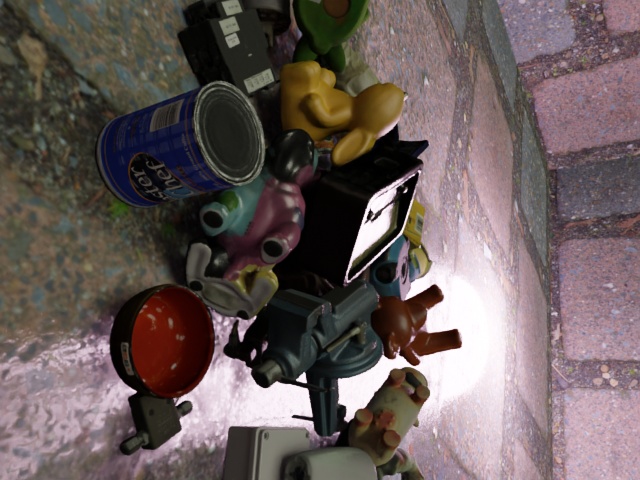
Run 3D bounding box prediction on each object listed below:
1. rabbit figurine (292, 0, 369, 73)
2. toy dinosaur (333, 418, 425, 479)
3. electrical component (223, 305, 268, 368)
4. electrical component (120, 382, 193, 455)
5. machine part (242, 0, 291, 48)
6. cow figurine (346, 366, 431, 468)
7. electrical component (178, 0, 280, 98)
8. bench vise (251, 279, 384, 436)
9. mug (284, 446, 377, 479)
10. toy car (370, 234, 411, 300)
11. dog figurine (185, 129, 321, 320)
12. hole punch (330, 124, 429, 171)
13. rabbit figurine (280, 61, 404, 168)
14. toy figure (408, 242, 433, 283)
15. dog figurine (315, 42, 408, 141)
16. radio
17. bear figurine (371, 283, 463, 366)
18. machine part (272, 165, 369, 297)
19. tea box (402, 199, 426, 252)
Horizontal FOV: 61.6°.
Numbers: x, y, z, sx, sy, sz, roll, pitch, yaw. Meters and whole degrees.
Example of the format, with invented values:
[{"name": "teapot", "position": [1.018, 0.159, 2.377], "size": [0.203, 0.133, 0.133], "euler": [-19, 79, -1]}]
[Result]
[{"name": "rabbit figurine", "position": [0.018, -0.335, 0.805], "size": [0.170, 0.121, 0.159], "euler": [-95, -168, -70]}, {"name": "toy dinosaur", "position": [0.068, 0.357, 0.825], "size": [0.192, 0.131, 0.405], "euler": [58, 33, -34]}, {"name": "electrical component", "position": [-0.082, 0.122, 0.700], "size": [0.102, 0.045, 0.078], "euler": [-57, 159, -43]}, {"name": "electrical component", "position": [-0.172, 0.179, 0.558], "size": [0.094, 0.021, 0.063], "euler": [-26, 105, -56]}, {"name": "machine part", "position": [-0.081, -0.391, 0.782], "size": [0.079, 0.079, 0.243], "euler": [16, 70, -56]}, {"name": "cow figurine", "position": [0.106, 0.255, 0.790], "size": [0.195, 0.086, 0.127], "euler": [-36, 153, -49]}, {"name": "electrical component", "position": [-0.119, -0.251, 0.710], "size": [0.115, 0.058, 0.134], "euler": [-48, 123, -54]}, {"name": "bench vise", "position": [0.005, 0.164, 0.688], "size": [0.223, 0.129, 0.240], "euler": [-44, 136, -54]}, {"name": "mug", "position": [0.004, 0.305, 0.658], "size": [0.107, 0.081, 0.109], "euler": [28, 65, -38]}, {"name": "toy car", "position": [0.103, 0.057, 0.951], "size": [0.109, 0.103, 0.161], "euler": [-58, 146, -47]}, {"name": "dog figurine", "position": [-0.068, -0.034, 0.660], "size": [0.219, 0.108, 0.191], "euler": [-67, -178, -53]}, {"name": "hole punch", "position": [0.102, -0.146, 0.888], "size": [0.092, 0.116, 0.142], "euler": [48, 61, -2]}, {"name": "rabbit figurine", "position": [0.034, -0.179, 0.774], "size": [0.122, 0.173, 0.162], "euler": [17, 73, -78]}, {"name": "toy figure", "position": [0.171, 0.045, 1.088], "size": [0.180, 0.082, 0.089], "euler": [-7, 90, -56]}, {"name": "dog figurine", "position": [0.035, -0.264, 0.949], "size": [0.190, 0.172, 0.121], "euler": [48, 48, 6]}, {"name": "radio", "position": [0.063, -0.042, 0.727], "size": [0.229, 0.073, 0.131], "euler": [-37, 147, -57]}, {"name": "bear figurine", "position": [0.140, 0.122, 0.824], "size": [0.195, 0.132, 0.120], "euler": [52, 16, -66]}, {"name": "machine part", "position": [-0.002, -0.002, 0.815], "size": [0.201, 0.087, 0.201], "euler": [16, 71, -56]}, {"name": "tea box", "position": [0.111, -0.056, 0.983], "size": [0.169, 0.068, 0.098], "euler": [36, 52, -26]}]
